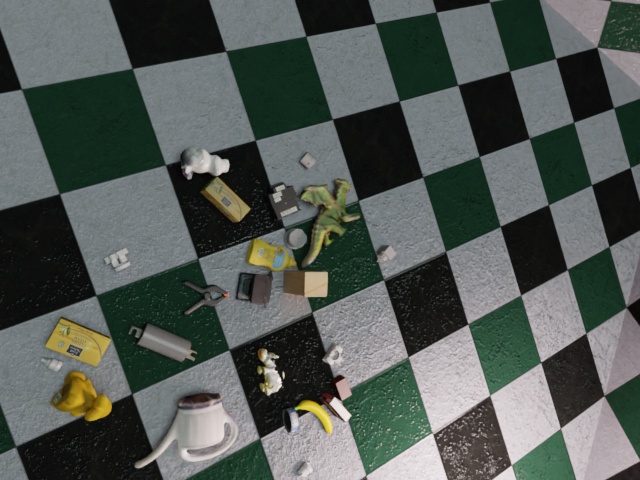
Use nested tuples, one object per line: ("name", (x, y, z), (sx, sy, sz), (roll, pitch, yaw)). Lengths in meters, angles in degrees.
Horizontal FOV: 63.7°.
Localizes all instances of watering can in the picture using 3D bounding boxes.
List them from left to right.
("watering can", (-0.448, 0.643, 1.750), (0.348, 0.103, 0.225), (-2, 86, -26))

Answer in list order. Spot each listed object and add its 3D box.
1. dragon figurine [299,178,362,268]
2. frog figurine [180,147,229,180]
("dragon figurine", (0.006, -0.102, 2.023), (0.417, 0.121, 0.242), (-42, 97, -31))
("frog figurine", (-0.407, -0.278, 1.821), (0.160, 0.135, 0.125), (-17, 66, -7))
